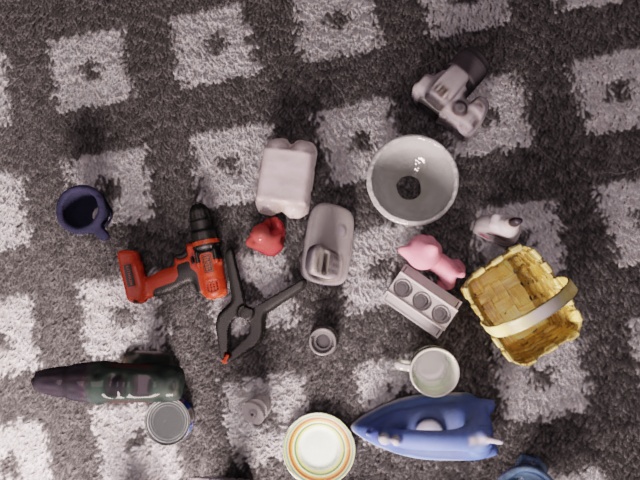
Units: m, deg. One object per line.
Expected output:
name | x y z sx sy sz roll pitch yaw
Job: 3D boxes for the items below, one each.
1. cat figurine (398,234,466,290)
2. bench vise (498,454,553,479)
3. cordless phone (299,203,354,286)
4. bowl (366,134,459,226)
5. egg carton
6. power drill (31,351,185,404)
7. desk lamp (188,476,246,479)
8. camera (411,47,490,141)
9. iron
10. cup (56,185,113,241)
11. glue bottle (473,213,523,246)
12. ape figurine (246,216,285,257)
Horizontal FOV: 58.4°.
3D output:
cat figurine | 0.202 0.034 1.019 0.127 0.118 0.067 32 87 6
bench vise | 0.331 0.467 0.916 0.121 0.220 0.207 13 85 5
cordless phone | 0.009 0.004 0.999 0.094 0.185 0.148 4 84 4
bowl | 0.168 -0.105 1.057 0.167 0.075 0.167 0 84 3
egg carton | -0.064 -0.116 1.073 0.107 0.069 0.150 7 85 4
power drill | -0.335 0.237 0.983 0.229 0.208 0.076 1 84 4
desk lamp | -0.156 0.471 0.946 0.118 0.213 0.203 3 84 4
camera | 0.262 -0.280 1.056 0.143 0.101 0.137 41 88 6
iron | 0.180 0.332 0.978 0.258 0.141 0.119 -3 84 3
cup | -0.420 -0.042 1.073 0.092 0.095 0.117 -42 83 -1
glue bottle | 0.318 -0.023 0.990 0.078 0.173 0.037 20 86 5
ape figurine | -0.102 -0.007 1.053 0.078 0.092 0.076 -19 83 1
